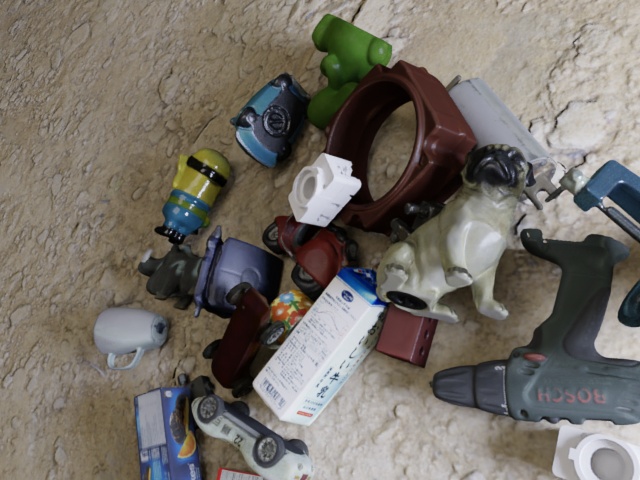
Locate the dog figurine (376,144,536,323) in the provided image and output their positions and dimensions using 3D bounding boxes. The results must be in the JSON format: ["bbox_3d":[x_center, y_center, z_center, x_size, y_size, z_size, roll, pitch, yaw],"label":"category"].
[{"bbox_3d":[0.151,-0.014,0.624,0.173,0.121,0.190,-2,56,38],"label":"dog figurine"}]

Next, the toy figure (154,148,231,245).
[{"bbox_3d":[-0.223,-0.078,0.961,0.089,0.082,0.180,15,72,26],"label":"toy figure"}]

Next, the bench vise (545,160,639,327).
[{"bbox_3d":[0.332,0.004,0.489,0.241,0.128,0.223,42,73,11],"label":"bench vise"}]

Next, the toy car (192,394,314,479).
[{"bbox_3d":[-0.094,0.264,0.721,0.202,0.073,0.056,19,78,37],"label":"toy car"}]

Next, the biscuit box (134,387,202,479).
[{"bbox_3d":[-0.213,0.315,0.764,0.059,0.062,0.203,-23,67,23],"label":"biscuit box"}]

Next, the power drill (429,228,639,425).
[{"bbox_3d":[0.244,0.093,0.586,0.232,0.085,0.207,4,67,32],"label":"power drill"}]

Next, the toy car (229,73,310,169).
[{"bbox_3d":[-0.093,-0.206,0.927,0.103,0.109,0.161,8,63,53],"label":"toy car"}]

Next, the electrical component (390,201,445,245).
[{"bbox_3d":[0.135,-0.014,0.690,0.045,0.102,0.078,39,124,50],"label":"electrical component"}]

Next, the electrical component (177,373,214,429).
[{"bbox_3d":[-0.192,0.239,0.827,0.063,0.021,0.094,-38,53,12],"label":"electrical component"}]

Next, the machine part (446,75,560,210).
[{"bbox_3d":[0.227,-0.132,0.704,0.079,0.079,0.243,-35,55,14],"label":"machine part"}]

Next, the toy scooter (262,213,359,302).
[{"bbox_3d":[-0.002,-0.002,0.791,0.135,0.075,0.184,-46,48,4],"label":"toy scooter"}]

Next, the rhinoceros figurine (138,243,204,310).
[{"bbox_3d":[-0.234,0.056,0.907,0.191,0.073,0.112,-1,69,32],"label":"rhinoceros figurine"}]

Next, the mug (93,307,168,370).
[{"bbox_3d":[-0.317,0.163,0.907,0.107,0.080,0.109,-8,57,20],"label":"mug"}]

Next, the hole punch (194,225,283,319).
[{"bbox_3d":[-0.122,0.062,0.814,0.092,0.115,0.142,5,72,25],"label":"hole punch"}]

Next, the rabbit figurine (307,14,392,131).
[{"bbox_3d":[0.048,-0.246,0.861,0.159,0.121,0.170,49,120,43],"label":"rabbit figurine"}]

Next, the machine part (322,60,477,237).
[{"bbox_3d":[0.094,-0.122,0.735,0.201,0.087,0.201,-45,49,34],"label":"machine part"}]

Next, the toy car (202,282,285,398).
[{"bbox_3d":[-0.106,0.139,0.750,0.089,0.053,0.202,47,131,24],"label":"toy car"}]
